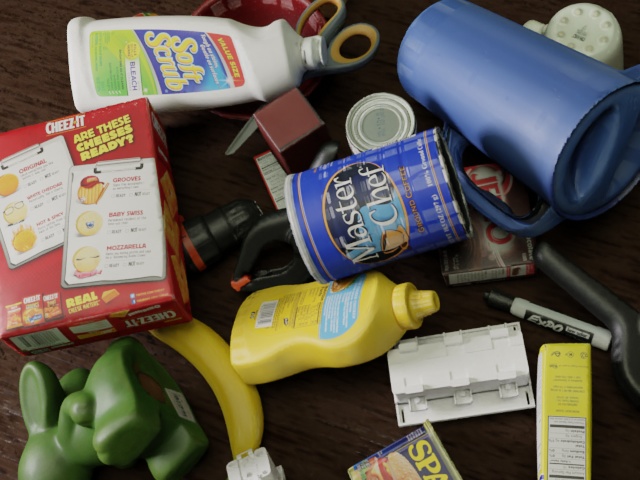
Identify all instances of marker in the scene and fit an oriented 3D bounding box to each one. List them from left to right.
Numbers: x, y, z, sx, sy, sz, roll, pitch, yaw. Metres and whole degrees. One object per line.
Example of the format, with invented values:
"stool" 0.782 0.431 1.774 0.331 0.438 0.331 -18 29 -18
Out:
"marker" 0.207 0.071 0.975 0.121 0.020 0.020 21 73 18

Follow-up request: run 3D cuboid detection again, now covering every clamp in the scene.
"clamp" -0.007 0.001 1.022 0.171 0.039 0.120 -43 93 13
"clamp" 0.300 0.073 0.940 0.164 0.036 0.210 -18 71 -13

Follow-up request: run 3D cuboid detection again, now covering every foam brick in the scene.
"foam brick" -0.022 -0.098 1.024 0.053 0.078 0.051 -34 65 -4

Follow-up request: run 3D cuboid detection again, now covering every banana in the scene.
"banana" -0.103 0.130 1.003 0.069 0.037 0.198 -31 66 -3

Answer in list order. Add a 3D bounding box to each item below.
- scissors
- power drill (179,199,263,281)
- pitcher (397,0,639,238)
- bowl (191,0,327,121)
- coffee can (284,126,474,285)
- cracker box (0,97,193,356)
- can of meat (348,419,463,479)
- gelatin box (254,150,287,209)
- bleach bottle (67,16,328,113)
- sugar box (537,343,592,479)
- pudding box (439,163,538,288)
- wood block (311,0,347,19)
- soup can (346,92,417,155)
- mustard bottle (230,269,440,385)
"scissors" -0.010 -0.154 1.054 0.096 0.016 0.201 20 73 14
"power drill" -0.170 -0.040 1.075 0.184 0.057 0.188 -29 65 -4
"pitcher" 0.176 -0.122 0.981 0.149 0.145 0.243 -24 43 -25
"bowl" -0.065 -0.186 1.112 0.162 0.055 0.162 -2 69 6
"coffee can" 0.052 -0.029 0.934 0.140 0.102 0.103 -18 66 12
"cracker box" -0.217 -0.012 1.001 0.164 0.072 0.214 -13 64 4
"can of meat" 0.084 0.220 0.919 0.084 0.057 0.102 -30 66 1
"gelatin box" -0.016 -0.058 1.067 0.073 0.030 0.089 -25 65 2
"bleach bottle" -0.117 -0.179 1.040 0.251 0.068 0.102 -4 92 15
"sugar box" 0.204 0.182 0.891 0.048 0.093 0.176 -1 69 10
"pudding box" 0.155 -0.016 1.010 0.090 0.039 0.113 -8 66 8
"wood block" -0.066 -0.316 1.150 0.206 0.091 0.090 17 72 17
"soup can" 0.064 -0.088 1.024 0.068 0.102 0.068 -4 68 9
"mustard bottle" 0.016 0.072 0.957 0.192 0.058 0.096 -14 37 26
